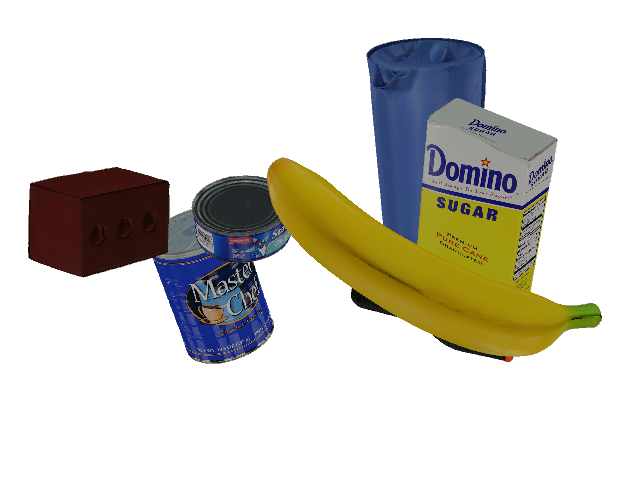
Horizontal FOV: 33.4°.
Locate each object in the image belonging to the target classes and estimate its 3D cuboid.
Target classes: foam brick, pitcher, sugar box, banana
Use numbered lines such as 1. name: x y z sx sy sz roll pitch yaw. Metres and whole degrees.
1. foam brick: -0.145 -0.014 0.699 0.051 0.053 0.078 17 22 34
2. pitcher: 0.132 -0.113 1.260 0.149 0.243 0.145 -4 25 -1
3. sugar box: 0.123 -0.013 0.829 0.093 0.176 0.048 28 47 32
4. banana: 0.041 0.012 0.545 0.198 0.037 0.069 28 21 19

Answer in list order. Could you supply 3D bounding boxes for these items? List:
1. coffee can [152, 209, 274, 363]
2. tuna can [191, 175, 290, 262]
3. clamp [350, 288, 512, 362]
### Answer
1. coffee can: -0.118 0.047 1.158 0.103 0.140 0.103 -13 27 7
2. tuna can: -0.067 -0.019 0.924 0.086 0.034 0.086 -1 38 1
3. clamp: 0.129 0.065 1.052 0.172 0.039 0.120 26 39 32
